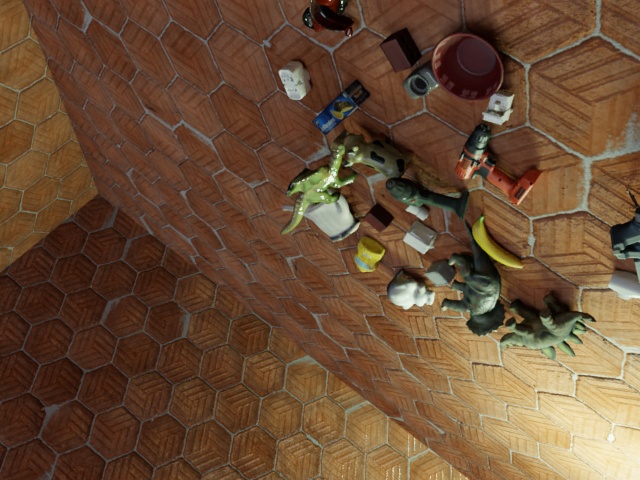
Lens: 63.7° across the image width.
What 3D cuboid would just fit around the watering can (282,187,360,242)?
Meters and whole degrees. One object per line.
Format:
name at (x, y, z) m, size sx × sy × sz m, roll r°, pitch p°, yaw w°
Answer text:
watering can at (0.006, -0.093, 1.838) m, size 0.222 × 0.106 × 0.345 m, roll 48°, pitch 151°, yaw -14°

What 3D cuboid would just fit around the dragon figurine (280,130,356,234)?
dragon figurine at (-0.035, -0.165, 1.589) m, size 0.123 × 0.407 × 0.242 m, roll 46°, pitch -166°, yaw 21°

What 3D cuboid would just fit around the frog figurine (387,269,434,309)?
frog figurine at (0.322, 0.195, 1.840) m, size 0.161 × 0.124 × 0.134 m, roll 37°, pitch 134°, yaw 31°
